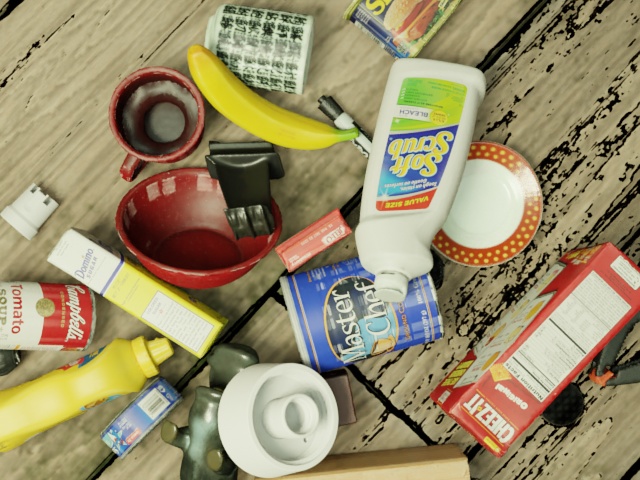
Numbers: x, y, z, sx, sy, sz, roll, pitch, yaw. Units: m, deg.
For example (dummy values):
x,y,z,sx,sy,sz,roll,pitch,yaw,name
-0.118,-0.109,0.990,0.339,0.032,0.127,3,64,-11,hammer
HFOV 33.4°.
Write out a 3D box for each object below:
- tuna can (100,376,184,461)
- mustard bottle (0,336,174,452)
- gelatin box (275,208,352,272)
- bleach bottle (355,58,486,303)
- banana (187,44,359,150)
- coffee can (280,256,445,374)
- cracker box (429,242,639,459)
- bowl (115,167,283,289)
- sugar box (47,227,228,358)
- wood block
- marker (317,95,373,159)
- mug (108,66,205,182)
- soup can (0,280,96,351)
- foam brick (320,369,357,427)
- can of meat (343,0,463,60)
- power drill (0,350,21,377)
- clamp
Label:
x,y,z,sx,sy,sz,roll,pitch,yaw,name
-0.176,0.175,1.055,0.034,0.086,0.086,45,88,2,tuna can
-0.234,0.143,1.049,0.191,0.096,0.058,-24,87,-1,mustard bottle
-0.007,0.001,1.060,0.073,0.089,0.030,-32,91,-2,gelatin box
0.095,-0.056,1.026,0.102,0.068,0.250,10,62,4,bleach bottle
-0.057,-0.133,1.058,0.197,0.070,0.037,23,44,-29,banana
0.041,0.067,1.053,0.140,0.103,0.103,-16,89,-2,coffee can
0.209,0.103,1.025,0.072,0.164,0.213,43,88,2,cracker box
-0.119,-0.002,1.051,0.162,0.162,0.055,6,131,-1,bowl
-0.177,0.050,1.055,0.176,0.093,0.048,35,87,0,sugar box
0.042,0.262,1.054,0.206,0.090,0.091,-5,89,-1,wood block
0.042,-0.104,1.100,0.020,0.020,0.121,-44,89,-2,marker
-0.164,-0.109,1.065,0.093,0.081,0.117,28,88,0,mug
-0.279,0.074,1.045,0.102,0.069,0.068,5,88,-30,soup can
-0.005,0.163,1.074,0.078,0.053,0.051,-10,88,-2,foam brick
0.088,-0.240,1.087,0.084,0.057,0.102,40,88,-2,can of meat
-0.404,0.063,1.069,0.184,0.057,0.187,-10,88,-4,power drill
0.354,0.067,1.091,0.210,0.036,0.164,-34,89,-1,clamp
